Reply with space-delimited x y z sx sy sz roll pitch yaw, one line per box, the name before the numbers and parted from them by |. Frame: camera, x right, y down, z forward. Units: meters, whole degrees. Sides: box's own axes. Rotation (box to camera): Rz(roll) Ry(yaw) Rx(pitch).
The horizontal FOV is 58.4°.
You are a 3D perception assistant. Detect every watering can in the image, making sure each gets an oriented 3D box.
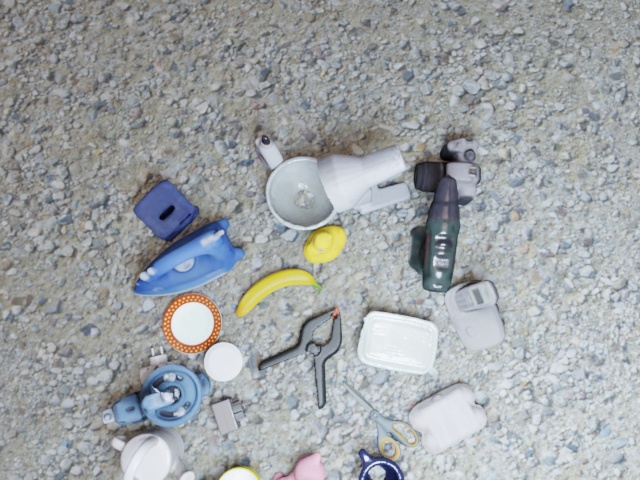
watering can | -0.327 0.429 1.118 0.173 0.194 0.101 3 80 0

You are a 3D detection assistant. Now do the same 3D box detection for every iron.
iron | -0.296 0.047 1.211 0.258 0.141 0.118 -29 82 -6

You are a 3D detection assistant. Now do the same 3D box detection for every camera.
camera | 0.283 -0.158 1.279 0.137 0.101 0.143 3 80 0

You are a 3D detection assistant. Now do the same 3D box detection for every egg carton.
egg carton | 0.267 0.373 1.202 0.150 0.069 0.107 -29 82 -6

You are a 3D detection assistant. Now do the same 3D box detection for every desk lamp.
desk lamp | 0.096 -0.131 1.214 0.203 0.213 0.118 -19 81 -4

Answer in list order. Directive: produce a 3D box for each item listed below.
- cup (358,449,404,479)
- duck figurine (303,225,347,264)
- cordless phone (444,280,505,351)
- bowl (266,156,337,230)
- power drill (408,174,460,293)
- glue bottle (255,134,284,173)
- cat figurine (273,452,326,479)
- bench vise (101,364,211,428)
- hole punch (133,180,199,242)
cup | 0.113 0.474 1.169 0.092 0.095 0.117 -35 82 -6
duck figurine | 0.012 0.004 1.253 0.104 0.086 0.077 -34 82 -6
cordless phone | 0.335 0.152 1.184 0.094 0.185 0.147 -23 81 -5
bowl | -0.035 -0.097 1.276 0.167 0.075 0.167 0 80 -1
power drill | 0.239 -0.001 1.197 0.075 0.208 0.230 4 80 0
glue bottle | -0.113 -0.195 1.241 0.037 0.173 0.078 -41 83 -7
cat figurine | -0.038 0.482 1.153 0.128 0.118 0.067 -38 83 -7
bench vise | -0.326 0.328 1.122 0.207 0.220 0.121 -36 82 -7
hole punch | -0.334 -0.064 1.256 0.101 0.091 0.109 43 82 6
